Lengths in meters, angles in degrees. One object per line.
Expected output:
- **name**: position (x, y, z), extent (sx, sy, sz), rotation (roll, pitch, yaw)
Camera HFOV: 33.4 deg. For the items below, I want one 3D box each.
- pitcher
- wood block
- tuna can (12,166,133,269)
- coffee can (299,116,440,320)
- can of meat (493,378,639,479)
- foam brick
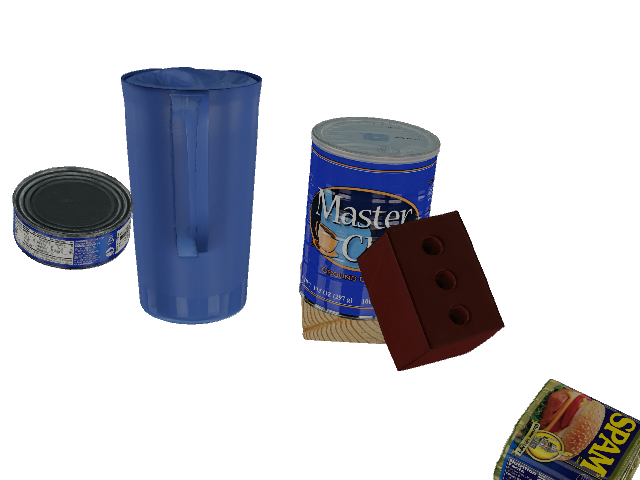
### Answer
- **pitcher**: position (-0.125, -0.043, 1.037), extent (0.145, 0.243, 0.148), rotation (16, 22, 38)
- **wood block**: position (0.041, 0.024, 1.153), extent (0.091, 0.090, 0.206), rotation (2, 23, 8)
- **tuna can**: position (-0.181, -0.017, 0.781), extent (0.086, 0.034, 0.086), rotation (8, 36, -6)
- **coffee can**: position (0.038, -0.019, 0.871), extent (0.103, 0.140, 0.103), rotation (4, 23, -2)
- **can of meat**: position (0.189, 0.159, 0.796), extent (0.084, 0.057, 0.101), rotation (25, 41, 25)
- **foam brick**: position (0.064, 0.031, 0.640), extent (0.052, 0.078, 0.051), rotation (-14, -16, -26)
